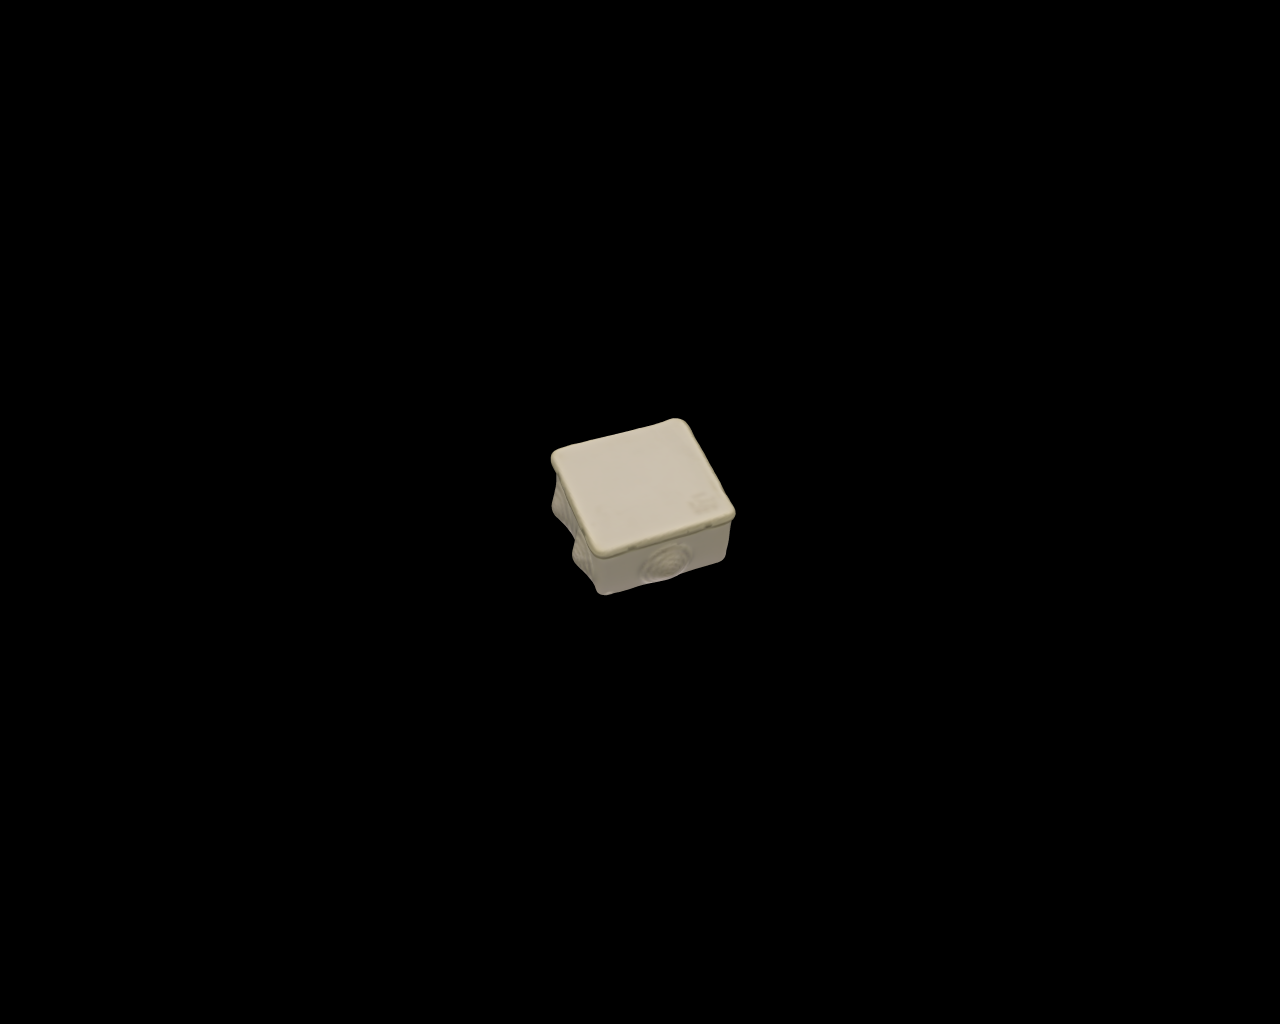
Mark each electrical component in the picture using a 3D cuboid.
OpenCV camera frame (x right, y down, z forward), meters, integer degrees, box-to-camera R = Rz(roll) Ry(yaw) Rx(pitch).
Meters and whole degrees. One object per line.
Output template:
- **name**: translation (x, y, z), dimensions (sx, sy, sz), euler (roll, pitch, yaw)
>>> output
- **electrical component**: translation (0.001, -0.003, 0.650), dimensions (0.100, 0.100, 0.048), euler (-16, -39, -13)
